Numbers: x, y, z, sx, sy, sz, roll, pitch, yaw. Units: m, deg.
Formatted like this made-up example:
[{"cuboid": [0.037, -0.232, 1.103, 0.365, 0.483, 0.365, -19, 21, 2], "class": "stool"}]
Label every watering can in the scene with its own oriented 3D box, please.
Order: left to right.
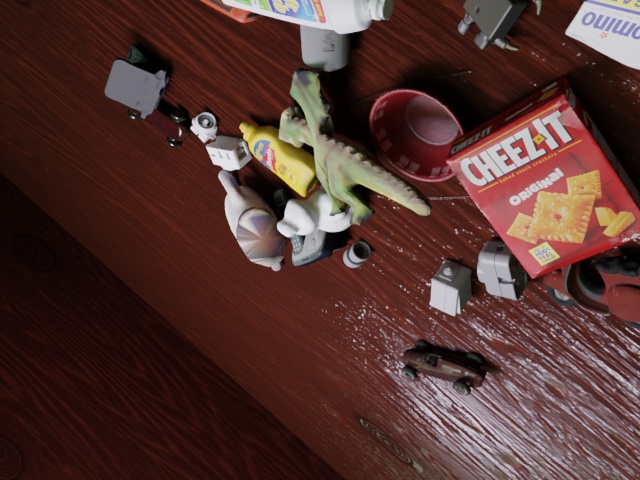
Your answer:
[{"cuboid": [-0.141, -0.013, 1.224, 0.341, 0.104, 0.228, 63, 174, -33], "class": "watering can"}]

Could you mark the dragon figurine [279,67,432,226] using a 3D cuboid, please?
[{"cuboid": [0.022, -0.158, 0.813, 0.240, 0.123, 0.412, 56, 168, -18], "class": "dragon figurine"}]

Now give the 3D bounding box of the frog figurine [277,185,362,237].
[{"cuboid": [0.003, -0.050, 0.985, 0.121, 0.162, 0.136, 51, 147, -16], "class": "frog figurine"}]
